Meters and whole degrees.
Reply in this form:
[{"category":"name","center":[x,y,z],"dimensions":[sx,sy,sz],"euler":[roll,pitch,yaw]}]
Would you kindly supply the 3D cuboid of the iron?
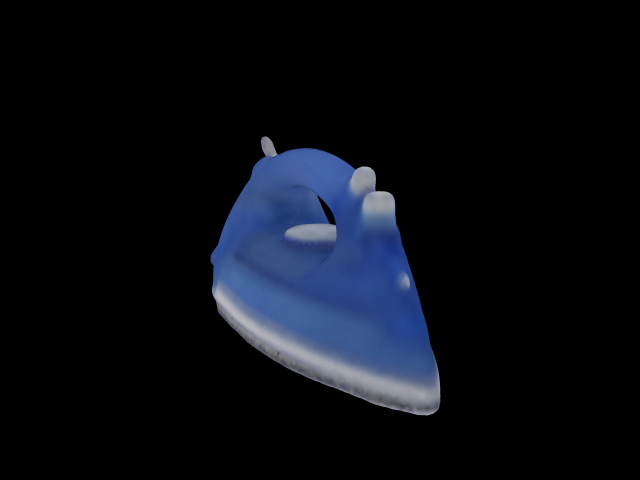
[{"category":"iron","center":[0.004,0.001,0.400],"dimensions":[0.119,0.141,0.257],"euler":[-6,13,-27]}]
